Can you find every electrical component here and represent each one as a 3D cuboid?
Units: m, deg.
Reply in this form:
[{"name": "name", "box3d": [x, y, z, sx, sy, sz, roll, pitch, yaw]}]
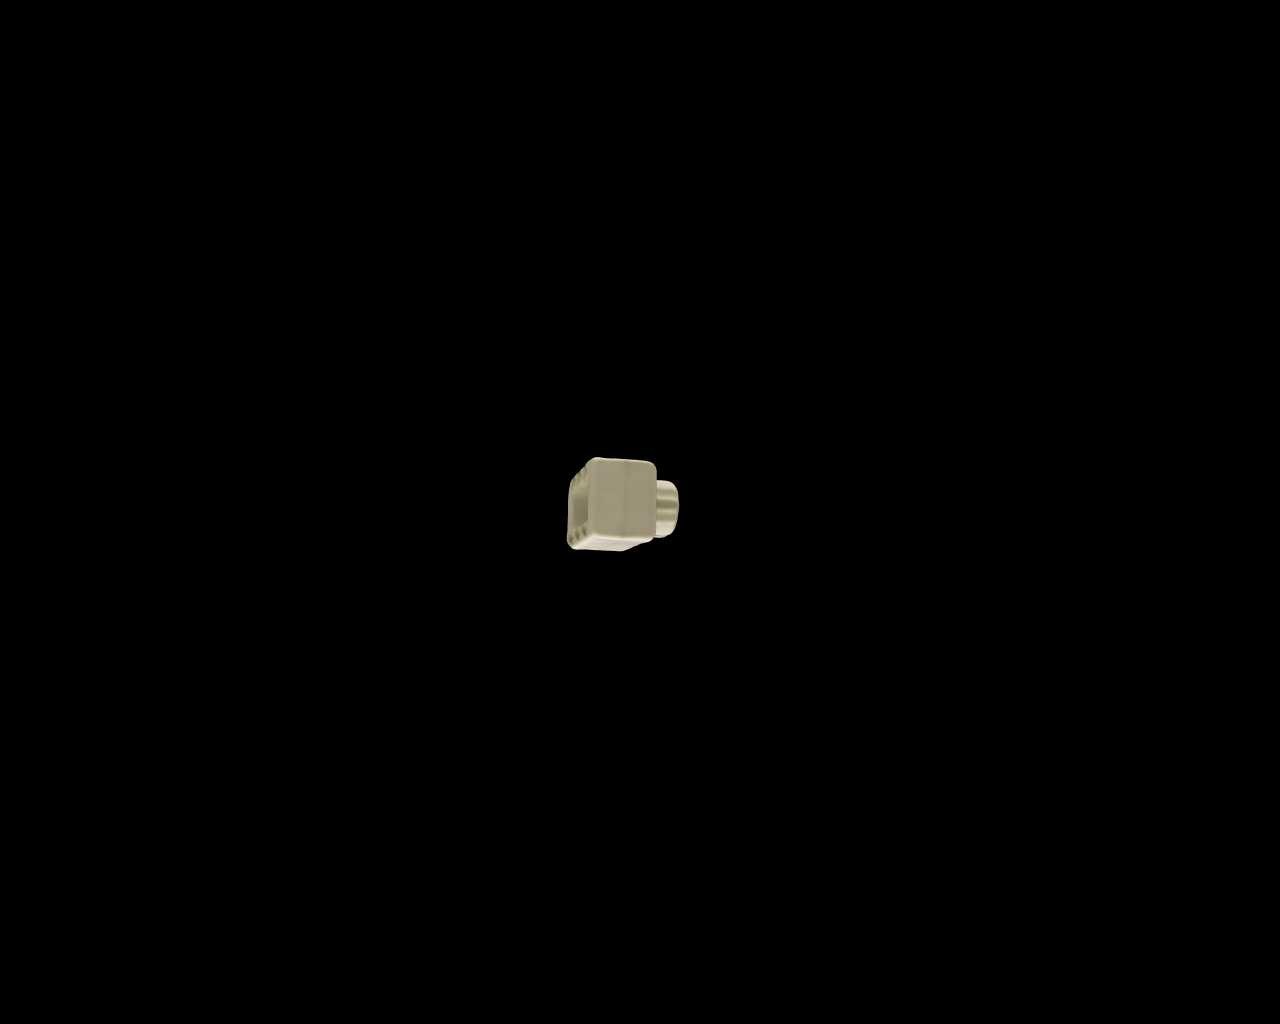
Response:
[{"name": "electrical component", "box3d": [0.001, -0.003, 0.650, 0.077, 0.047, 0.065, 3, -10, -15]}]
